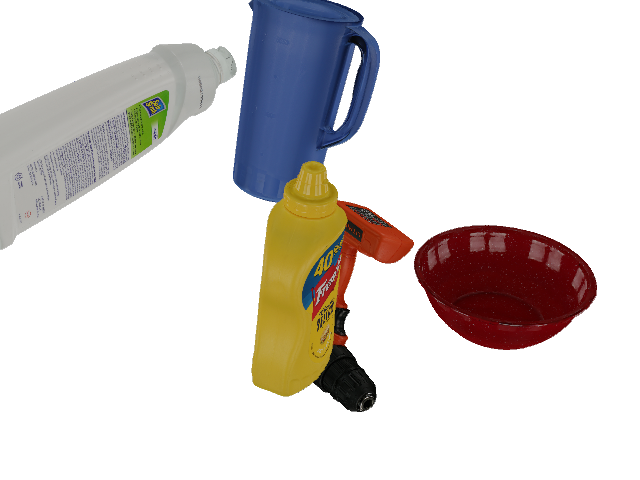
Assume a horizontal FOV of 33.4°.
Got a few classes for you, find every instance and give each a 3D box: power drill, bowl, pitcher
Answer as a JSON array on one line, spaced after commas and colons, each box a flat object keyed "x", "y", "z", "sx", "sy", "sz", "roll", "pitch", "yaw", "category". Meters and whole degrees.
[{"x": 0.026, "y": 0.066, "z": 1.134, "sx": 0.057, "sy": 0.188, "sz": 0.185, "roll": 12, "pitch": 19, "yaw": -42, "category": "power drill"}, {"x": 0.162, "y": 0.049, "z": 0.958, "sx": 0.162, "sy": 0.055, "sz": 0.162, "roll": 3, "pitch": 32, "yaw": -2, "category": "bowl"}, {"x": -0.027, "y": -0.170, "z": 1.297, "sx": 0.144, "sy": 0.243, "sz": 0.149, "roll": 6, "pitch": 23, "yaw": -15, "category": "pitcher"}]

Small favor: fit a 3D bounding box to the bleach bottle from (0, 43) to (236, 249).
[{"x": -0.178, "y": -0.093, "z": 0.886, "sx": 0.250, "sy": 0.068, "sz": 0.103, "roll": -32, "pitch": -27, "yaw": -27, "category": "bleach bottle"}]

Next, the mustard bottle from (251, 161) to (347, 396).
[{"x": -0.014, "y": 0.024, "z": 0.840, "sx": 0.058, "sy": 0.192, "sz": 0.096, "roll": 19, "pitch": 36, "yaw": 18, "category": "mustard bottle"}]
